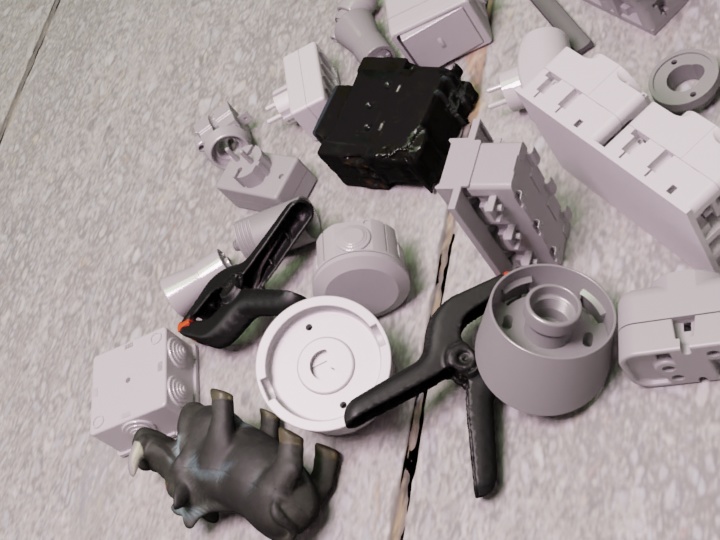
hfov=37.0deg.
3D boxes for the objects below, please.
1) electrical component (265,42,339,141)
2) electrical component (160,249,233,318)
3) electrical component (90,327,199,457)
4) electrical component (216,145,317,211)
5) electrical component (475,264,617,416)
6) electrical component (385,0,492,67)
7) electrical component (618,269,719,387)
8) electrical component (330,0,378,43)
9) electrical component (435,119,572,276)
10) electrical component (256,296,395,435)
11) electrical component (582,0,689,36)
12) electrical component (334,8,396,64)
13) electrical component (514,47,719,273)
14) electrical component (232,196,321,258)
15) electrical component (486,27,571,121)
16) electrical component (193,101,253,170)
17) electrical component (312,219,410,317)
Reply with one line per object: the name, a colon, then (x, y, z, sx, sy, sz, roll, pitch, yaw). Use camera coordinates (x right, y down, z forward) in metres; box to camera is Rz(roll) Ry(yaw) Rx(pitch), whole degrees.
electrical component: (-0.061, -0.169, 1.065, 0.076, 0.047, 0.083, -24, 50, 18)
electrical component: (-0.148, 0.010, 1.009, 0.065, 0.044, 0.044, -32, 48, 5)
electrical component: (-0.195, 0.108, 0.968, 0.100, 0.048, 0.099, -23, 50, 19)
electrical component: (-0.099, -0.093, 1.020, 0.083, 0.075, 0.047, 13, 69, 38)
electrical component: (0.134, 0.046, 0.774, 0.099, 0.064, 0.099, 1, 47, -1)
electrical component: (0.080, -0.234, 1.006, 0.096, 0.061, 0.061, -21, 51, 20)
electrical component: (0.227, 0.039, 0.734, 0.095, 0.053, 0.059, -11, 56, 28)
electrical component: (-0.010, -0.260, 1.101, 0.035, 0.035, 0.061, 26, 79, 41)
electrical component: (0.114, -0.048, 0.820, 0.063, 0.121, 0.078, 2, 62, 31)
electrical component: (-0.023, 0.080, 0.859, 0.108, 0.060, 0.108, -3, 71, 10)
electrical component: (0.226, -0.282, 0.942, 0.089, 0.061, 0.150, -46, 47, -1)
electrical component: (0.007, -0.223, 1.062, 0.044, 0.044, 0.065, -37, 52, 7)
electrical component: (0.210, -0.081, 0.790, 0.060, 0.105, 0.186, -43, 47, 1)
electrical component: (-0.082, -0.035, 0.992, 0.081, 0.043, 0.043, -19, 52, 22)
electrical component: (0.146, -0.160, 0.927, 0.079, 0.043, 0.077, -18, 53, 23)
electrical component: (-0.137, -0.134, 1.094, 0.066, 0.048, 0.055, -35, 40, 9)
electrical component: (0.000, 0.000, 0.893, 0.080, 0.080, 0.051, -23, 46, 19)
